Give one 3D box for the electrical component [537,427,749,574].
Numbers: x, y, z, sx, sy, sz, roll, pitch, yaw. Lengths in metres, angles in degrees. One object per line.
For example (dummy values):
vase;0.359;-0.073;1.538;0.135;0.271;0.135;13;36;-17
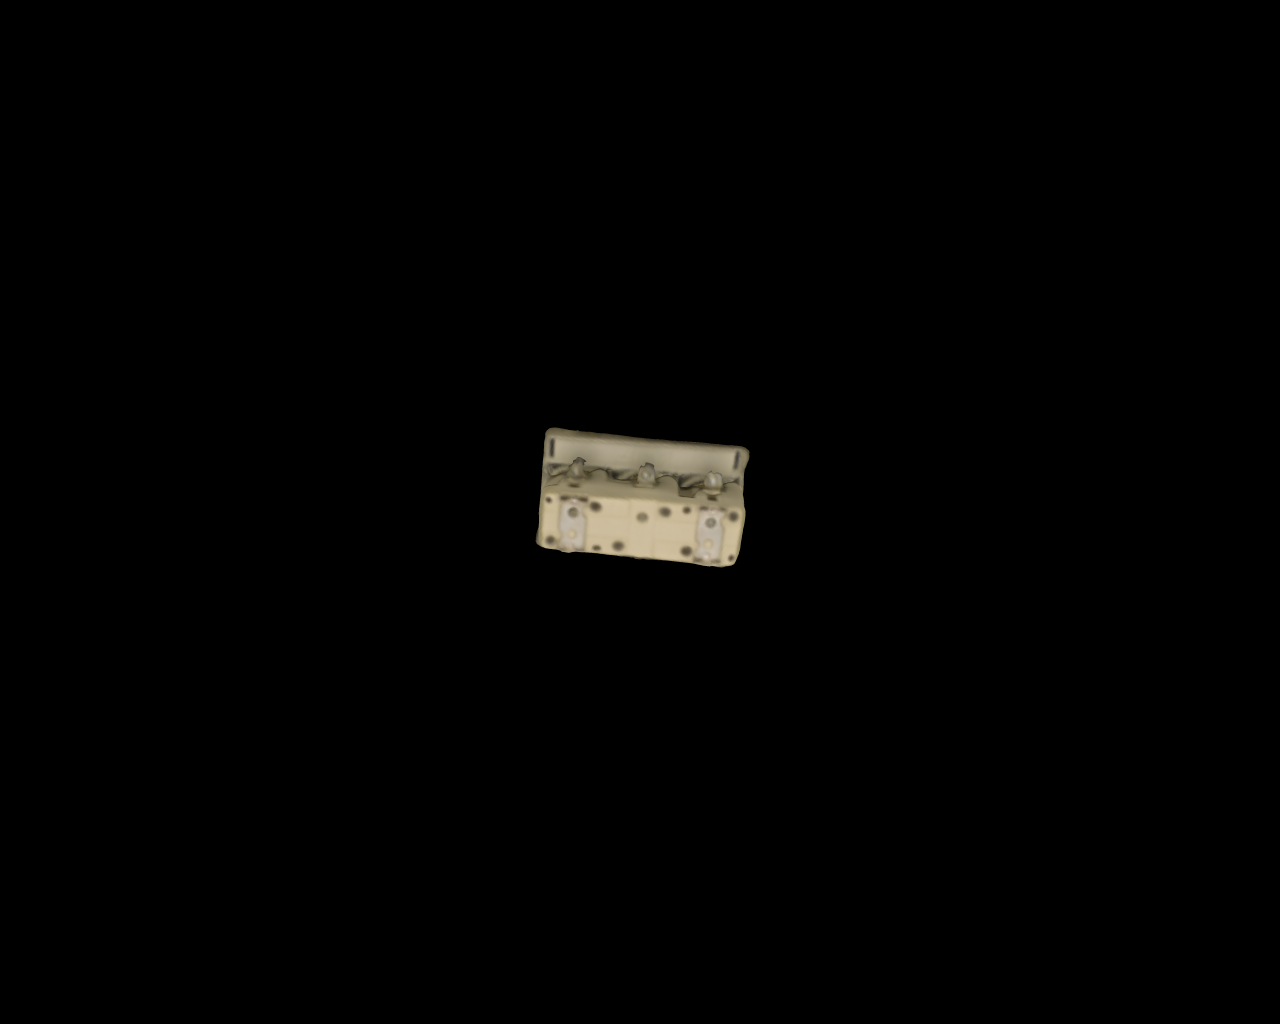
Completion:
electrical component;0.001;-0.003;0.650;0.121;0.078;0.063;6;27;-3
